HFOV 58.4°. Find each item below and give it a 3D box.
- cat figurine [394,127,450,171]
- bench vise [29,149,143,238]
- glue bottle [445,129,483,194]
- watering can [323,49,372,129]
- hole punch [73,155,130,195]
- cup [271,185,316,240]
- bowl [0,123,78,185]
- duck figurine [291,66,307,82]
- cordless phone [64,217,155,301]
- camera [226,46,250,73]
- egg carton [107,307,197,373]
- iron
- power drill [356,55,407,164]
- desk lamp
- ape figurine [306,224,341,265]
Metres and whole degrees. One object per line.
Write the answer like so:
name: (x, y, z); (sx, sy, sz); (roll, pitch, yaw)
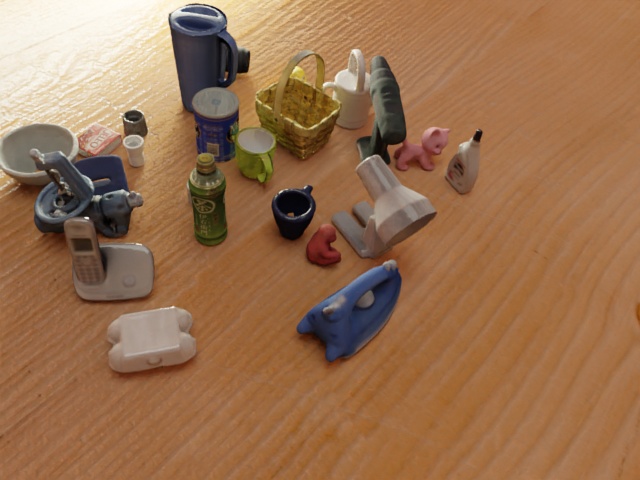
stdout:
cat figurine: (0.251, -0.230, 1.375); (0.128, 0.118, 0.067); (-3, 53, -10)
bench vise: (-0.461, -0.101, 1.110); (0.208, 0.220, 0.121); (-16, 56, -19)
glue bottle: (0.341, -0.189, 1.320); (0.037, 0.173, 0.078); (-24, 59, -24)
watering can: (0.092, -0.384, 1.426); (0.173, 0.194, 0.100); (-23, 58, -23)
hole punch: (-0.456, -0.115, 1.205); (0.109, 0.091, 0.101); (-15, 55, -18)
cup: (-0.052, -0.055, 1.211); (0.091, 0.095, 0.118); (26, 53, 12)
bowl: (-0.604, -0.173, 1.240); (0.167, 0.075, 0.167); (4, 52, -5)
duck figurine: (-0.061, -0.413, 1.496); (0.077, 0.086, 0.104); (-8, 53, -13)
cordless phone: (-0.382, 0.029, 1.042); (0.148, 0.185, 0.094); (-4, 53, -10)
camera: (-0.257, -0.480, 1.512); (0.137, 0.101, 0.143); (7, 51, -2)
egg carton: (-0.296, 0.178, 1.011); (0.150, 0.069, 0.107); (-9, 54, -14)
iron: (0.081, 0.104, 1.075); (0.118, 0.141, 0.259); (40, 57, 22)
power drill: (0.142, -0.284, 1.345); (0.076, 0.208, 0.229); (-5, 53, -11)
desk lamp: (0.123, -0.055, 1.159); (0.118, 0.213, 0.202); (-26, 59, -25)
ape figurine: (0.011, 0.004, 1.175); (0.076, 0.092, 0.077); (-1, 52, -9)
